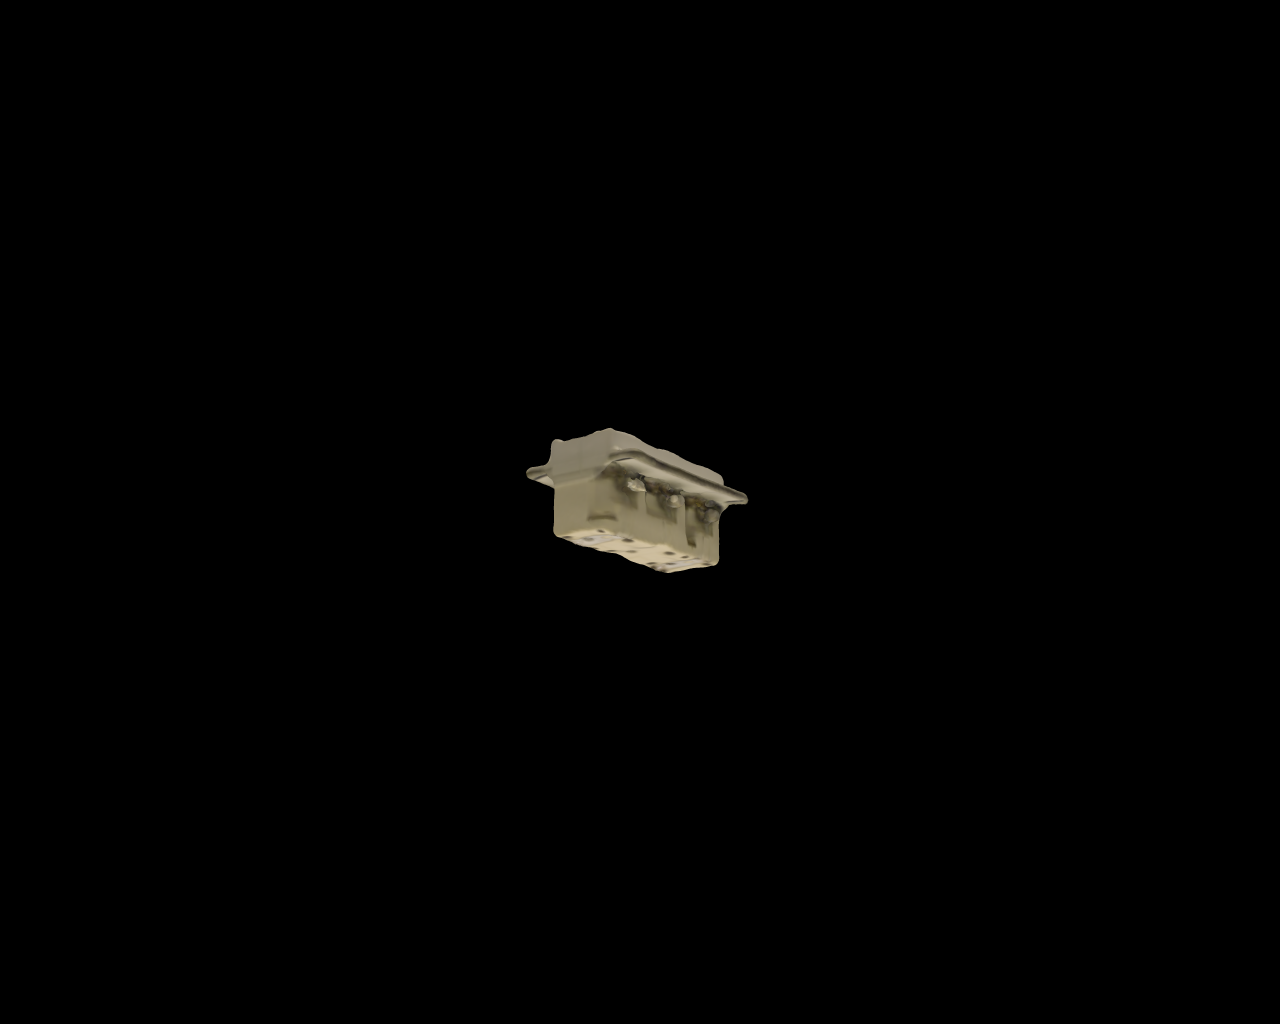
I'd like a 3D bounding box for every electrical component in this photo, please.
[{"bbox_3d":[0.001,-0.003,0.650,0.078,0.063,0.121,-11,-19,34],"label":"electrical component"}]
